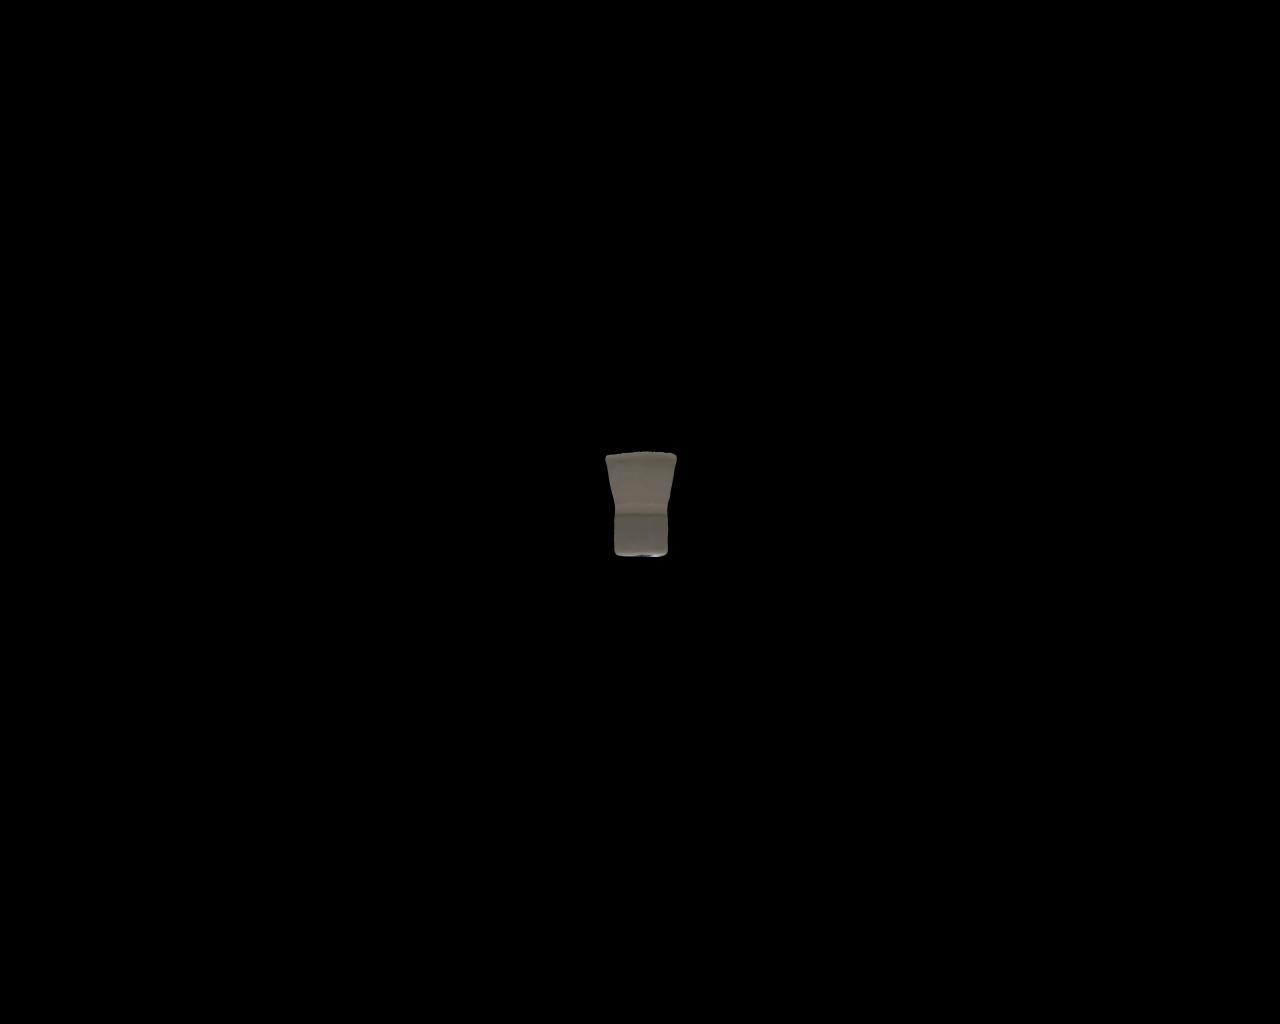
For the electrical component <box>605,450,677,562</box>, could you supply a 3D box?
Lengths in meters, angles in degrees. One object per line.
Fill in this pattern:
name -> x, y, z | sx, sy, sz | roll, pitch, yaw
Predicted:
electrical component -> 0.001, -0.003, 0.650 | 0.044, 0.065, 0.044 | 0, -4, 0
